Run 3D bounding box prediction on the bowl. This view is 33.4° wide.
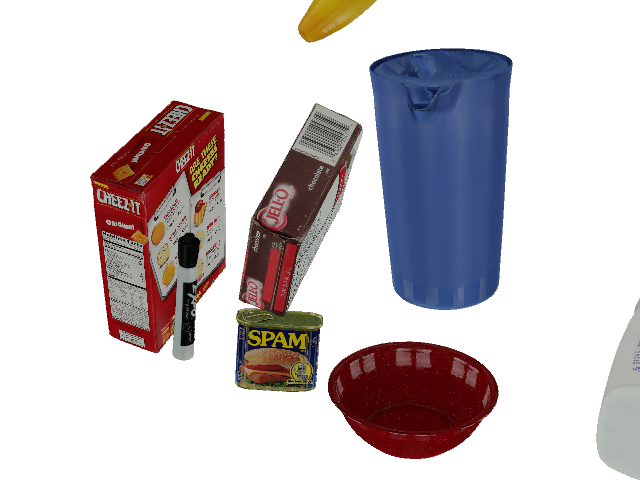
[{"bbox_3d":[0.088,0.160,1.024,0.162,0.055,0.162,-1,26,0],"label":"bowl"}]

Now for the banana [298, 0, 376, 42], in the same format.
[{"bbox_3d":[0.043,-0.223,0.794,0.070,0.197,0.037,-9,-42,40],"label":"banana"}]

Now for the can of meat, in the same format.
[{"bbox_3d":[-0.051,0.130,1.259,0.102,0.084,0.057,4,13,-1],"label":"can of meat"}]

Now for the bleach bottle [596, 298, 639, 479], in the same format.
[{"bbox_3d":[0.260,0.083,0.739,0.103,0.068,0.250,11,22,21],"label":"bleach bottle"}]

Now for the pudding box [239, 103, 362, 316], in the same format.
[{"bbox_3d":[-0.014,-0.019,0.703,0.039,0.113,0.090,24,-37,6],"label":"pudding box"}]

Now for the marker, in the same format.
[{"bbox_3d":[-0.116,0.048,0.920,0.020,0.121,0.020,5,27,-3],"label":"marker"}]

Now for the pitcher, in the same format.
[{"bbox_3d":[0.124,-0.065,1.051,0.149,0.243,0.145,-14,25,-23],"label":"pitcher"}]

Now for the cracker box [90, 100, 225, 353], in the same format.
[{"bbox_3d":[-0.166,-0.015,1.132,0.072,0.214,0.164,16,40,17],"label":"cracker box"}]
